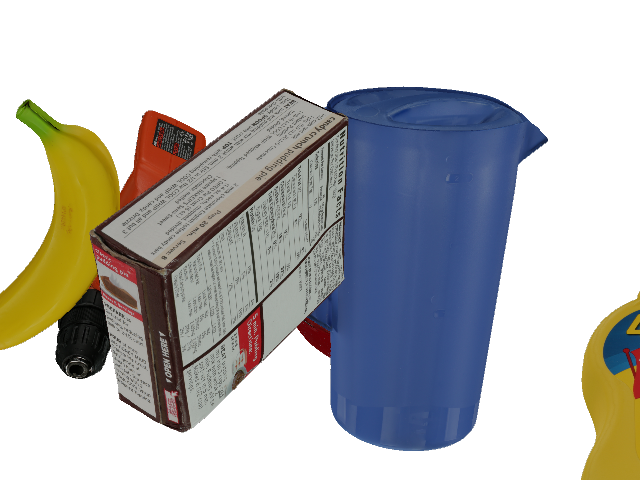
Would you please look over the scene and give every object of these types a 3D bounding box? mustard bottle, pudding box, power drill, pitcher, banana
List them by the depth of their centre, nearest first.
[{"bbox_3d":[-0.034,0.007,0.417,0.039,0.090,0.113,24,47,25],"label":"pudding box"},{"bbox_3d":[0.180,0.081,0.535,0.096,0.058,0.191,6,40,11],"label":"mustard bottle"},{"bbox_3d":[-0.160,0.002,0.632,0.069,0.198,0.037,19,36,-9],"label":"banana"},{"bbox_3d":[0.055,0.018,0.745,0.149,0.243,0.144,17,24,35],"label":"pitcher"},{"bbox_3d":[-0.160,0.000,0.874,0.057,0.188,0.184,24,29,-19],"label":"power drill"}]

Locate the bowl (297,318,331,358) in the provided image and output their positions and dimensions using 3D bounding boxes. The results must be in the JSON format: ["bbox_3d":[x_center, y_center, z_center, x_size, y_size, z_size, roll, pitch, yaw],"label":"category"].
[{"bbox_3d":[0.036,0.064,0.957,0.162,0.055,0.162,8,32,-5],"label":"bowl"}]
